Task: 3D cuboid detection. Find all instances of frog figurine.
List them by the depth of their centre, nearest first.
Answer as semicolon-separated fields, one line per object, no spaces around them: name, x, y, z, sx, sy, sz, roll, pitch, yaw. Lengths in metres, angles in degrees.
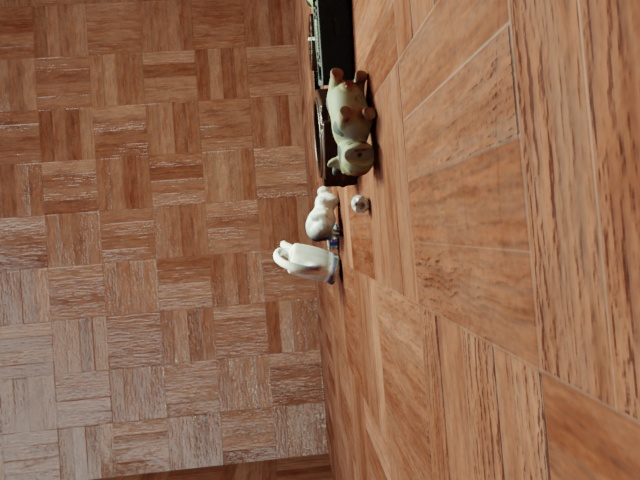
frog figurine;0.005;-0.079;1.567;0.138;0.122;0.159;-32;-73;-73

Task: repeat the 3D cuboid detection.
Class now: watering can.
watering can;-0.044;0.062;1.724;0.350;0.224;0.103;-105;30;-78
